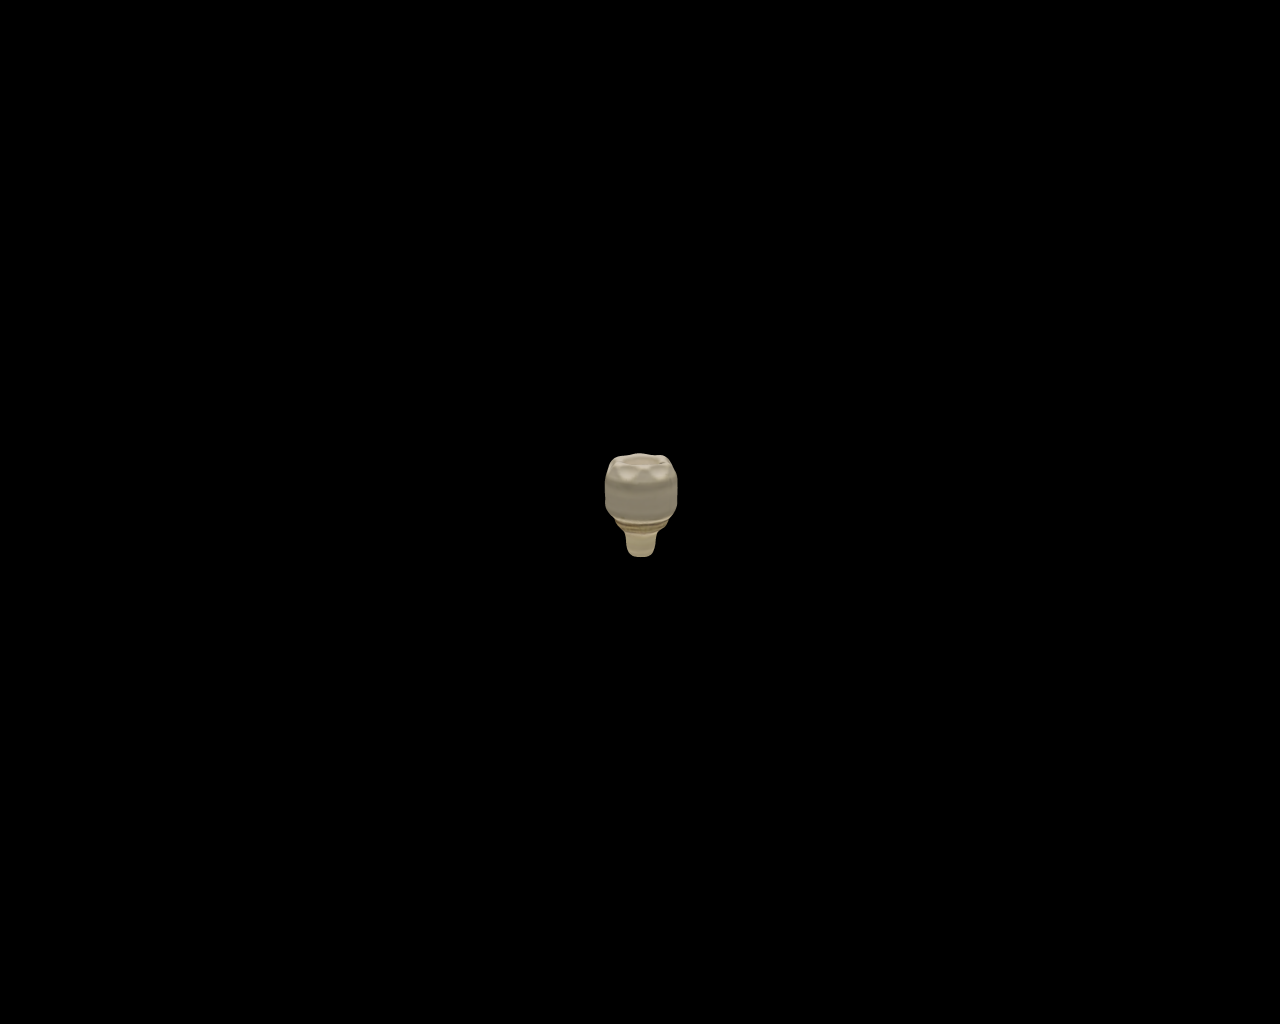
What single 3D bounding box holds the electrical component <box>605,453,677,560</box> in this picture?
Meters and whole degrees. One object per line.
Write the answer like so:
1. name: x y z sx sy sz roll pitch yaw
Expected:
1. electrical component: 0.001 -0.003 0.650 0.043 0.062 0.043 0 16 0
